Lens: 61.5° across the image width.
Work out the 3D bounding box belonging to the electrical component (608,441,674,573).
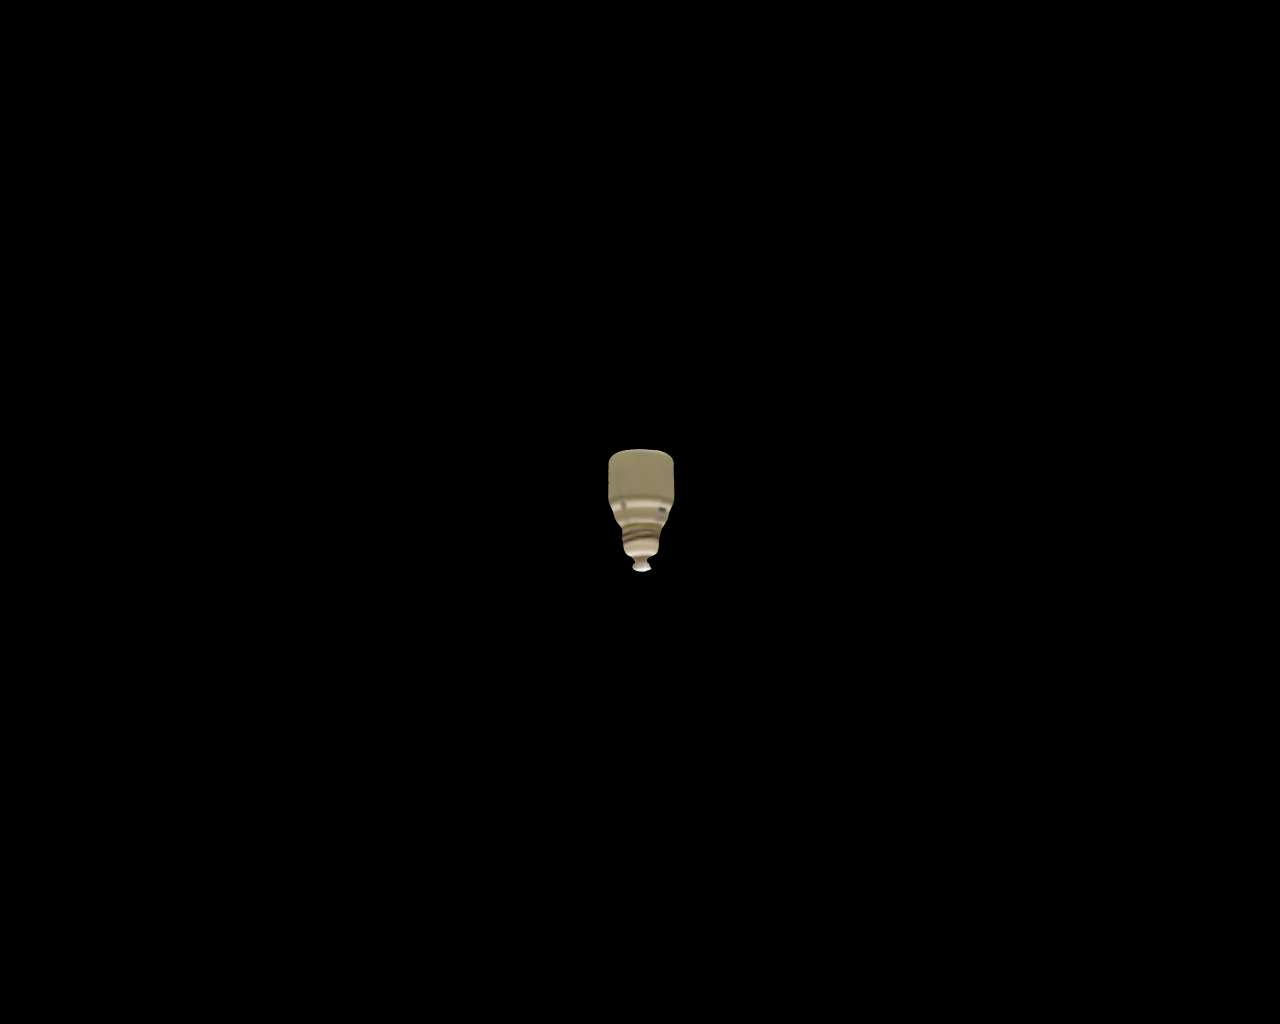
[{"bbox_3d":[0.001,-0.003,0.650,0.040,0.078,0.040,0,-11,0],"label":"electrical component"}]
